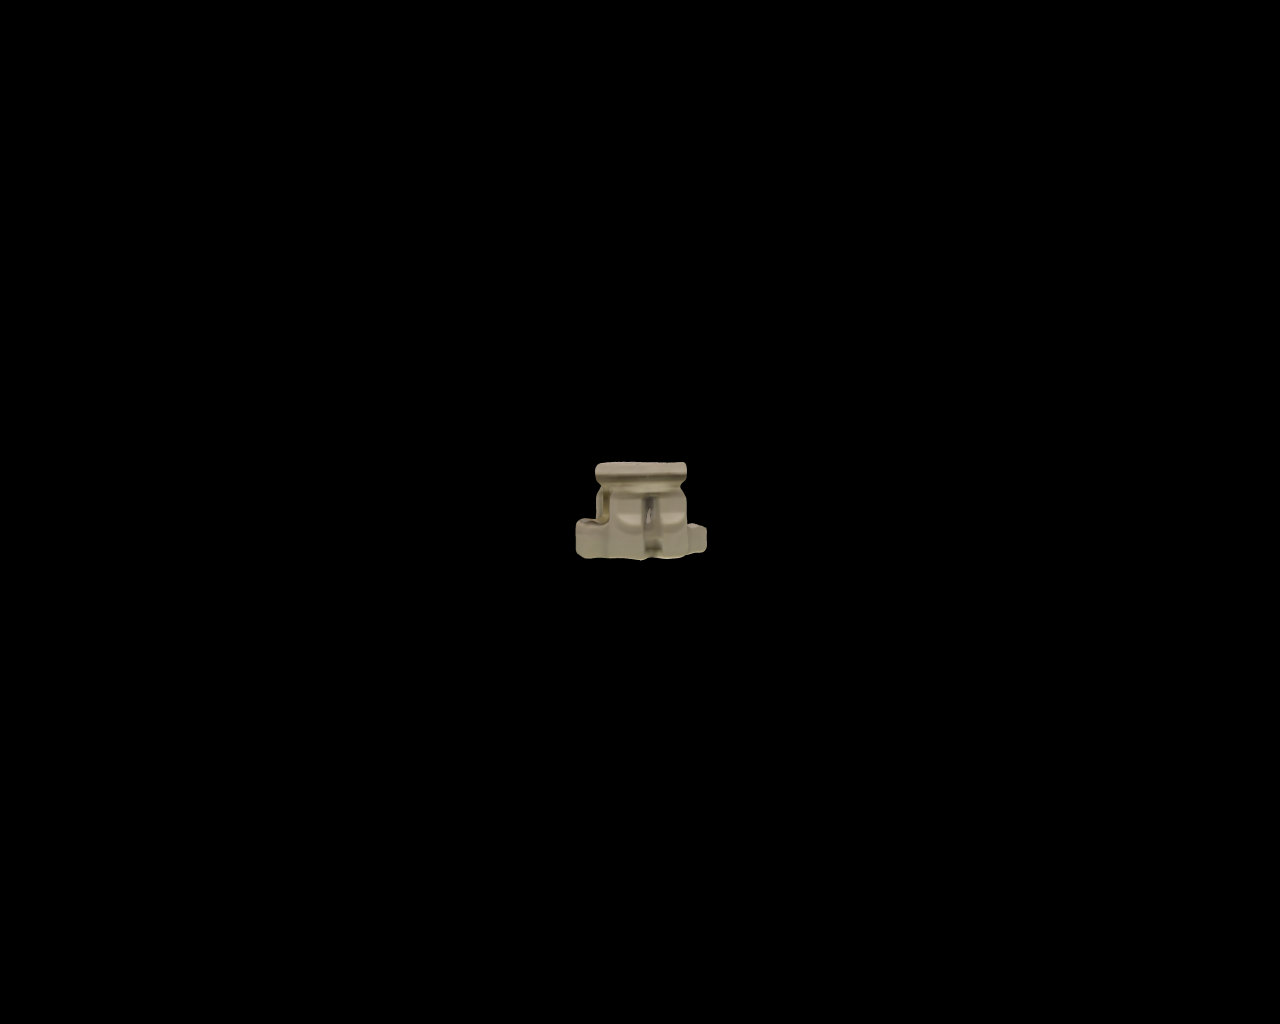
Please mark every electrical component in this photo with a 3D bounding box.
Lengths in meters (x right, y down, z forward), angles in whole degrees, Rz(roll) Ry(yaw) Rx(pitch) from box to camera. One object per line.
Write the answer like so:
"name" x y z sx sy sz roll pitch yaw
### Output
"electrical component" 0.001 -0.003 0.650 0.078 0.057 0.058 -1 4 -15
